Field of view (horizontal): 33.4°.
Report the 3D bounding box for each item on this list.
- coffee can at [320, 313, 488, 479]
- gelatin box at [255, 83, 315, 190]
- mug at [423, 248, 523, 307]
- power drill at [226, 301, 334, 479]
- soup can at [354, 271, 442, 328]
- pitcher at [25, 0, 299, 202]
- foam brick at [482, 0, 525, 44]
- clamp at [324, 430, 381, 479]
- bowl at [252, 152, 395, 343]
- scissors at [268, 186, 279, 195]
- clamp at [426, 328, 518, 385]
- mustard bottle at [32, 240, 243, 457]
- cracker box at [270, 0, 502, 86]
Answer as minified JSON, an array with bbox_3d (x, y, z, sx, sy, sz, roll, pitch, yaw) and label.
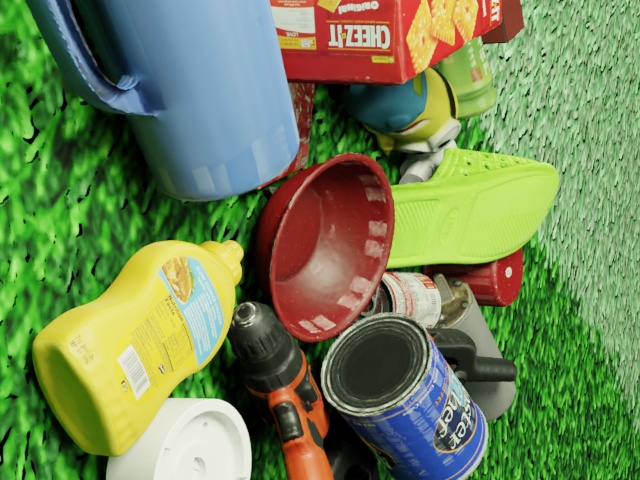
[{"bbox_3d":[0.076,0.145,0.937,0.140,0.103,0.102,54,49,-41],"label":"coffee can"},{"bbox_3d":[-0.036,-0.092,0.857,0.073,0.030,0.089,-31,134,-53],"label":"gelatin box"},{"bbox_3d":[0.164,0.020,1.146,0.093,0.082,0.117,-49,131,-43],"label":"mug"},{"bbox_3d":[-0.018,0.157,0.810,0.184,0.057,0.188,65,7,-49],"label":"power drill"},{"bbox_3d":[0.064,0.062,1.007,0.102,0.069,0.068,3,89,-57],"label":"soup can"},{"bbox_3d":[-0.099,-0.144,0.694,0.145,0.149,0.243,-114,-173,-58],"label":"pitcher"},{"bbox_3d":[0.170,-0.241,1.142,0.052,0.078,0.051,-44,129,-44],"label":"foam brick"},{"bbox_3d":[0.037,0.206,1.003,0.209,0.036,0.164,-9,98,-61],"label":"clamp"},{"bbox_3d":[-0.006,0.001,0.888,0.161,0.055,0.162,-25,124,-45],"label":"bowl"},{"bbox_3d":[0.014,-0.008,0.972,0.201,0.016,0.096,-12,102,-56],"label":"scissors"},{"bbox_3d":[0.119,0.139,1.050,0.120,0.039,0.171,-47,138,5],"label":"clamp"},{"bbox_3d":[-0.111,0.055,0.743,0.191,0.058,0.096,-46,124,-45],"label":"mustard bottle"},{"bbox_3d":[0.033,-0.179,0.840,0.213,0.164,0.072,-37,128,-55],"label":"cracker box"}]
